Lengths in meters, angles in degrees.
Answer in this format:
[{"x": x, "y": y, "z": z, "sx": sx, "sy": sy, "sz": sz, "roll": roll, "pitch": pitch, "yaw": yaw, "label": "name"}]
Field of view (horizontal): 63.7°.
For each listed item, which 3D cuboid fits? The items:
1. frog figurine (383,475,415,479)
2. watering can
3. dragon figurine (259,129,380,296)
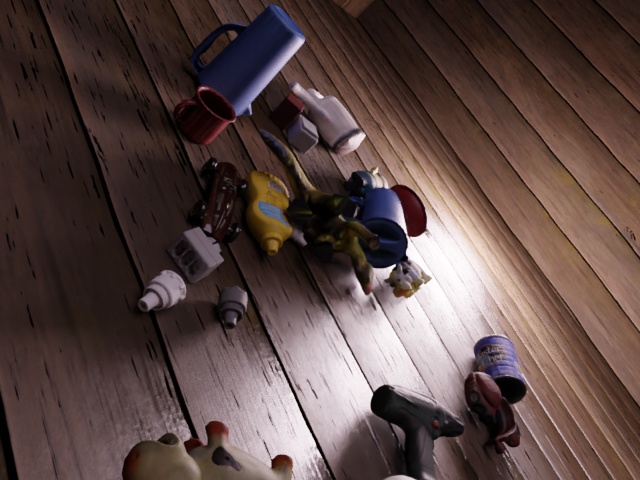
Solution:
[{"x": 0.139, "y": 0.369, "z": 0.691, "sx": 0.157, "sy": 0.125, "sz": 0.136, "roll": -41, "pitch": -38, "yaw": 25, "label": "frog figurine"}, {"x": 0.022, "y": -0.353, "z": 1.497, "sx": 0.103, "sy": 0.225, "sz": 0.349, "roll": -39, "pitch": -6, "yaw": 18, "label": "watering can"}, {"x": 0.003, "y": -0.055, "z": 1.095, "sx": 0.122, "sy": 0.410, "sz": 0.243, "roll": -34, "pitch": 2, "yaw": -2, "label": "dragon figurine"}]
